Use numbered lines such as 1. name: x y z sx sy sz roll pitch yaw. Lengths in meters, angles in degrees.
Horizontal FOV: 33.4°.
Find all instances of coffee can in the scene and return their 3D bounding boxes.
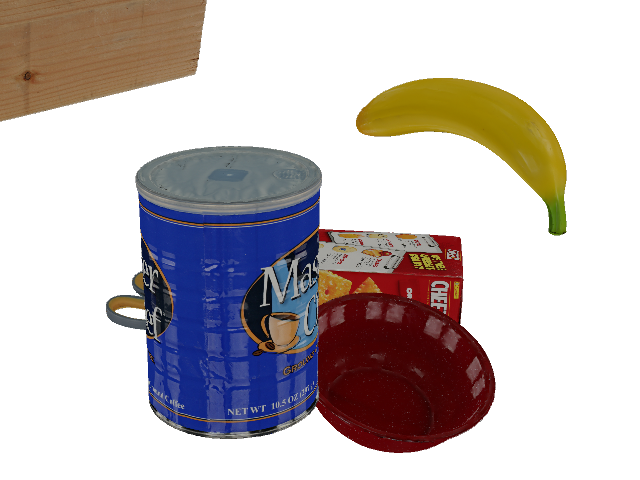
1. coffee can: -0.051 0.027 0.613 0.103 0.140 0.103 0 21 0

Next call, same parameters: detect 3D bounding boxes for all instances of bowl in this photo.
1. bowl: 0.053 0.114 0.845 0.162 0.055 0.162 9 37 -7

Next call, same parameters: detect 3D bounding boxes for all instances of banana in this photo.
1. banana: 0.095 -0.074 0.713 0.037 0.070 0.198 15 14 -44

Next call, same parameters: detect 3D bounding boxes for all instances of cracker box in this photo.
1. cracker box: 0.041 0.042 1.131 0.214 0.072 0.164 3 15 6

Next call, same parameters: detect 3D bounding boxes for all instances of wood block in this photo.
1. wood block: -0.202 -0.167 0.837 0.205 0.091 0.090 -20 52 -34

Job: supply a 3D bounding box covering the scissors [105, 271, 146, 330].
1. scissors: -0.103 0.062 1.028 0.201 0.016 0.096 3 33 -4
